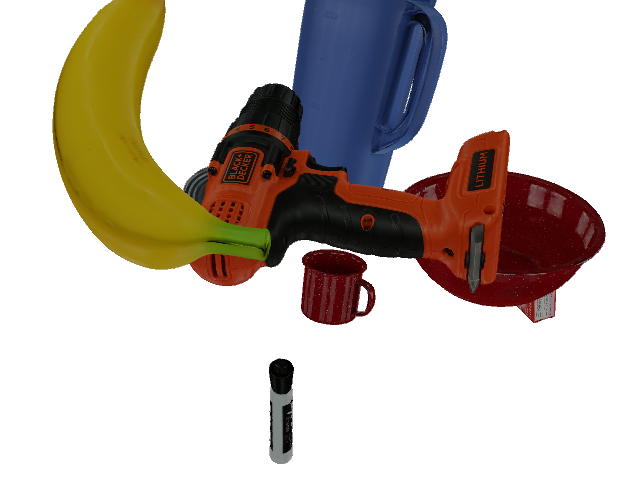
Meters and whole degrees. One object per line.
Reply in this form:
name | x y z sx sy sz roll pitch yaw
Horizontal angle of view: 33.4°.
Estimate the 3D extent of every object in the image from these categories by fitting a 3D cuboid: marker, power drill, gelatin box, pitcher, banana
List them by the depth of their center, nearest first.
banana | -0.082 -0.049 0.462 0.069 0.037 0.198 -7 46 -19
power drill | 0.022 -0.037 0.672 0.188 0.057 0.184 3 42 10
marker | -0.031 0.133 0.832 0.020 0.020 0.121 1 -45 -1
pitcher | 0.037 -0.147 1.096 0.145 0.243 0.149 11 17 -2
gelatin box | 0.218 0.030 1.125 0.030 0.089 0.073 -14 29 -16

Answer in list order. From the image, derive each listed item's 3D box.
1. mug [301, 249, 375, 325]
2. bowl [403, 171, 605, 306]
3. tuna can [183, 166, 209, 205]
mug | 0.026 0.071 1.512 0.117 0.081 0.093 18 25 27
bowl | 0.136 0.004 0.833 0.162 0.055 0.162 2 31 -1
tuna can | -0.080 -0.027 0.942 0.086 0.086 0.034 0 -43 -12
